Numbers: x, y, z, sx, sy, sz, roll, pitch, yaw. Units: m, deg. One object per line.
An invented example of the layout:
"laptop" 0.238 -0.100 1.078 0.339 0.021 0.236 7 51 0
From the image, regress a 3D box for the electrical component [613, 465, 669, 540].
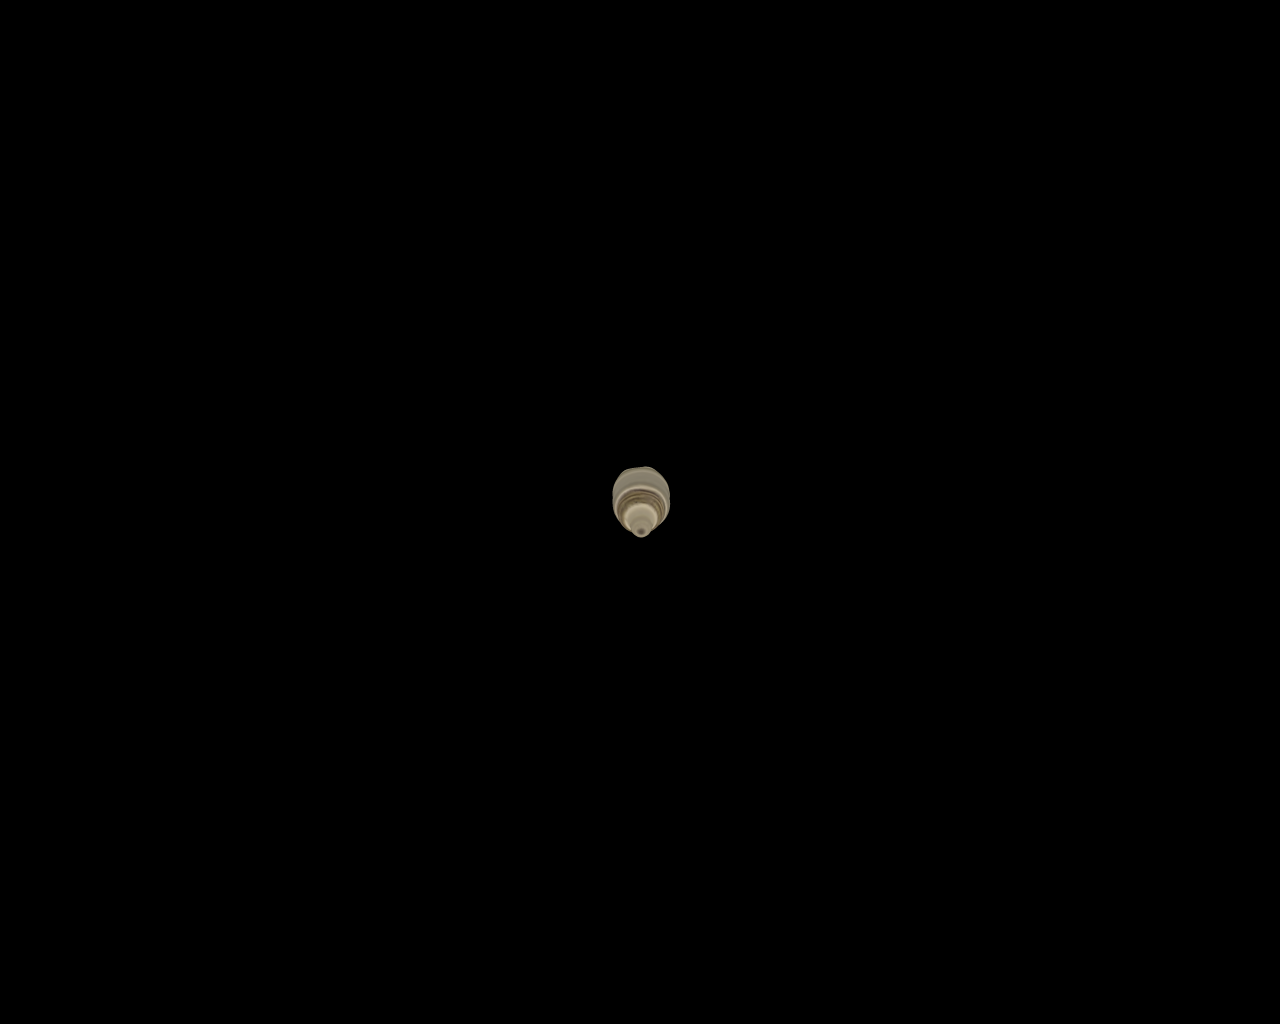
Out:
"electrical component" 0.001 -0.003 0.650 0.035 0.035 0.061 0 28 0
